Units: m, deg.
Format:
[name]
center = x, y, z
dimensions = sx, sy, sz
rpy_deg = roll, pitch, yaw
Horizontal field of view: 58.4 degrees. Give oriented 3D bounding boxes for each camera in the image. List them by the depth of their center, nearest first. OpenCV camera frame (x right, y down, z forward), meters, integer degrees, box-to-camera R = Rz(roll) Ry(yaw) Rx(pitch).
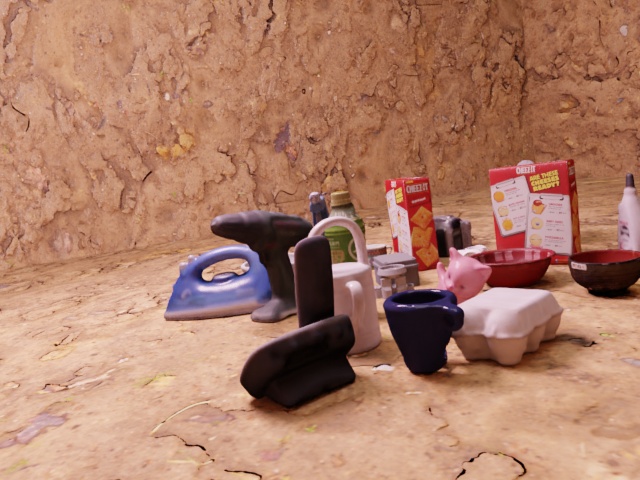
[camera]
center = 0.314, -0.016, 1.520
dimensions = 0.136, 0.101, 0.144
rpy_deg = -2, 9, 39

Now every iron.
[iron]
center = -0.203, 0.078, 1.176
dimensions = 0.258, 0.141, 0.118
rpy_deg = -8, 7, -3

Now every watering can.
[watering can]
center = 0.025, 0.062, 0.848
dimensions = 0.101, 0.194, 0.172
rpy_deg = -14, 9, -37

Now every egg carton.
[egg carton]
center = 0.243, 0.108, 0.747
dimensions = 0.107, 0.069, 0.151
rpy_deg = -1, 10, 45

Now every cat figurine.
[cat figurine]
center = 0.219, 0.066, 0.905
dimensions = 0.067, 0.118, 0.127
rpy_deg = -10, 8, -15

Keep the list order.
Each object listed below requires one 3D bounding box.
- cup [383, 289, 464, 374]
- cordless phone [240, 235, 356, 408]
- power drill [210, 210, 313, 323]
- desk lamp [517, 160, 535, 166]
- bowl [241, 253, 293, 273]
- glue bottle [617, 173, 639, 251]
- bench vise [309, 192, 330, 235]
[cup]
center = 0.136, 0.115, 0.701
dimensions = 0.092, 0.095, 0.117
rpy_deg = -12, 8, -31
[cordless phone]
center = -0.032, 0.093, 0.697
dimensions = 0.148, 0.185, 0.093
rpy_deg = -15, 10, -42
[power drill]
center = -0.096, 0.042, 1.076
dimensions = 0.075, 0.208, 0.230
rpy_deg = -1, 10, 42
[desk lamp]
center = 0.518, -0.089, 1.420
dimensions = 0.117, 0.213, 0.204
rpy_deg = -5, 8, 19
[bowl]
center = -0.093, 0.080, 1.314
dimensions = 0.167, 0.075, 0.167
rpy_deg = -8, 7, 1
[glue bottle]
center = 0.617, -0.046, 1.132
dimensions = 0.037, 0.173, 0.078
rpy_deg = -8, 7, -1
[bench vise]
center = -0.001, 0.006, 1.210
dimensions = 0.121, 0.220, 0.207
rpy_deg = -9, 7, -9
